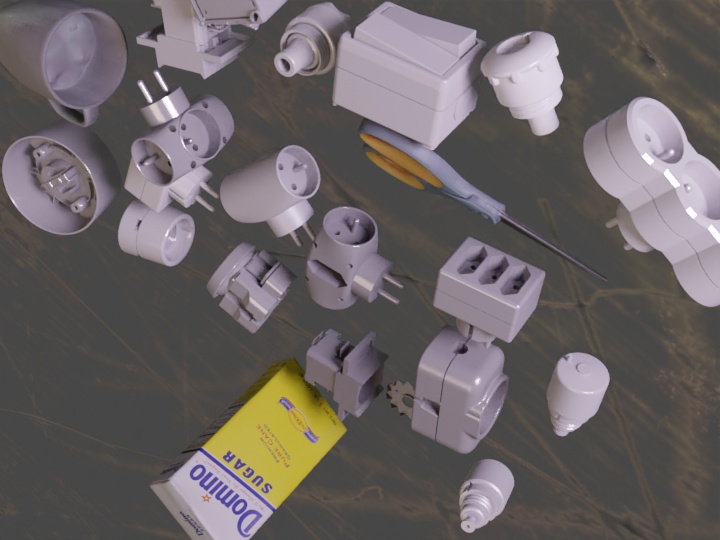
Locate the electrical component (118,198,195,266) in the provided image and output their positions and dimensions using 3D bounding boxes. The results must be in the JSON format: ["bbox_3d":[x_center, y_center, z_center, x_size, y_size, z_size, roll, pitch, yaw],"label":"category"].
[{"bbox_3d":[-0.182,-0.034,0.968,0.047,0.055,0.055,21,135,20],"label":"electrical component"}]

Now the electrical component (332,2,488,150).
[{"bbox_3d":[0.027,-0.134,0.705,0.096,0.061,0.061,27,137,18],"label":"electrical component"}]

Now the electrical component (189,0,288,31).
[{"bbox_3d":[-0.084,-0.211,0.735,0.062,0.061,0.096,7,135,35],"label":"electrical component"}]

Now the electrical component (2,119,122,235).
[{"bbox_3d":[-0.271,-0.086,0.987,0.099,0.064,0.099,22,135,23],"label":"electrical component"}]

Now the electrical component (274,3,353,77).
[{"bbox_3d":[-0.034,-0.153,0.738,0.043,0.062,0.043,22,135,24],"label":"electrical component"}]

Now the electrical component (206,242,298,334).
[{"bbox_3d":[-0.095,0.013,0.936,0.057,0.058,0.078,39,140,1],"label":"electrical component"}]

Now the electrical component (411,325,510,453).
[{"bbox_3d":[0.082,0.099,0.867,0.059,0.053,0.095,24,136,22],"label":"electrical component"}]

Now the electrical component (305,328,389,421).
[{"bbox_3d":[-0.014,0.088,0.945,0.064,0.042,0.081,28,137,20],"label":"electrical component"}]

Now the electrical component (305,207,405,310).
[{"bbox_3d":[0.000,0.000,0.857,0.079,0.043,0.077,31,138,14],"label":"electrical component"}]

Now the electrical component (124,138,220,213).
[{"bbox_3d":[-0.151,-0.079,0.909,0.077,0.047,0.065,37,141,5],"label":"electrical component"}]

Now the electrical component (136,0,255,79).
[{"bbox_3d":[-0.125,-0.183,0.802,0.081,0.042,0.063,18,132,26],"label":"electrical component"}]

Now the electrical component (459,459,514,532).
[{"bbox_3d":[0.104,0.195,0.918,0.040,0.078,0.040,11,119,20],"label":"electrical component"}]

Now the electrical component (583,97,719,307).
[{"bbox_3d":[0.186,-0.035,0.668,0.138,0.052,0.074,50,140,-6],"label":"electrical component"}]

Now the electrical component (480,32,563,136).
[{"bbox_3d":[0.107,-0.114,0.673,0.048,0.048,0.062,0,131,39],"label":"electrical component"}]

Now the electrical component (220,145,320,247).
[{"bbox_3d":[-0.063,-0.053,0.862,0.077,0.043,0.079,-18,112,46],"label":"electrical component"}]

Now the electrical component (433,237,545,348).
[{"bbox_3d":[0.093,0.027,0.802,0.066,0.047,0.076,26,137,19],"label":"electrical component"}]

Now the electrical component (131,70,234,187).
[{"bbox_3d":[-0.148,-0.119,0.849,0.044,0.077,0.079,-8,119,43],"label":"electrical component"}]

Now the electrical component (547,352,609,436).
[{"bbox_3d":[0.161,0.097,0.812,0.040,0.040,0.078,27,138,18],"label":"electrical component"}]
